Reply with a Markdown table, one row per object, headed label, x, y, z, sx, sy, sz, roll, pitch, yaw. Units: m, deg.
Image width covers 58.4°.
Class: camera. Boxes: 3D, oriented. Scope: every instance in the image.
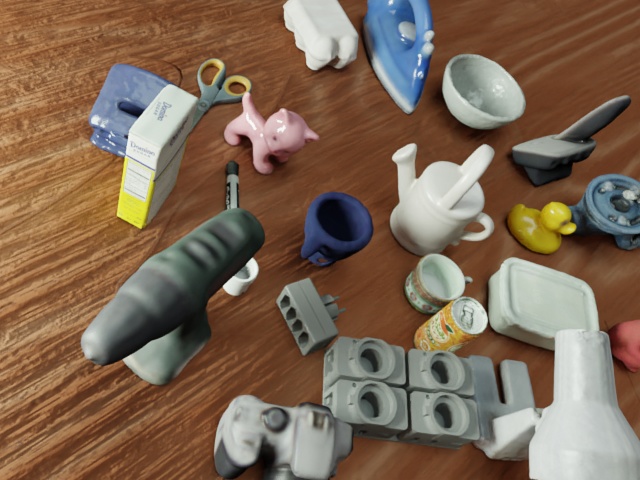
| label | x | y | z | sx | sy | sz | roll | pitch | yaw |
| --- | --- | --- | --- | --- | --- | --- | --- | --- | --- |
| camera | -0.038 | 0.244 | 0.598 | 0.143 | 0.100 | 0.137 | 16 | 55 | -13 |

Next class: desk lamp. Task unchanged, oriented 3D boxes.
| label | x | y | z | sx | sy | sz | roll | pitch | yaw |
| --- | --- | --- | --- | --- | --- | --- | --- | --- | --- |
| desk lamp | 0.272 | 0.206 | 0.680 | 0.118 | 0.213 | 0.203 | 10 | 56 | -16 |

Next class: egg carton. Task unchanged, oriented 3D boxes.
| label | x | y | z | sx | sy | sz | roll | pitch | yaw |
| --- | --- | --- | --- | --- | --- | --- | --- | --- | --- |
| egg carton | 0.002 | -0.374 | 1.024 | 0.107 | 0.069 | 0.150 | -15 | 66 | -29 |

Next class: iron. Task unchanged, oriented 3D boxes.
| label | x | y | z | sx | sy | sz | roll | pitch | yaw |
| --- | --- | --- | --- | --- | --- | --- | --- | --- | --- |
| iron | 0.167 | -0.374 | 1.047 | 0.119 | 0.141 | 0.258 | 2 | 59 | -21 |

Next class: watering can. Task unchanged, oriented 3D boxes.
| label | x | y | z | sx | sy | sz | roll | pitch | yaw |
| --- | --- | --- | --- | --- | --- | --- | --- | --- | --- |
| watering can | 0.178 | -0.068 | 0.826 | 0.173 | 0.194 | 0.101 | 20 | 54 | -10 |

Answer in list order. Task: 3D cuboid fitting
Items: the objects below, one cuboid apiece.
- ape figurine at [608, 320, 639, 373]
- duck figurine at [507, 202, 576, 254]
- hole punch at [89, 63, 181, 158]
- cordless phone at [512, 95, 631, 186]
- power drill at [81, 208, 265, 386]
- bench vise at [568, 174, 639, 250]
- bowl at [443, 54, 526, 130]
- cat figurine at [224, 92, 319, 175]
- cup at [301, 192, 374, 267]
| label | x | y | z | sx | sy | sz | roll | pitch | yaw |
| --- | --- | --- | --- | --- | --- | --- | --- | --- | --- |
| ape figurine | 0.499 | 0.152 | 0.884 | 0.078 | 0.092 | 0.076 | -31 | 75 | -34 |
| duck figurine | 0.373 | -0.033 | 0.953 | 0.104 | 0.086 | 0.078 | 33 | 53 | 0 |
| hole punch | -0.246 | -0.168 | 0.777 | 0.109 | 0.091 | 0.101 | 20 | 54 | -9 |
| cordless phone | 0.449 | -0.191 | 1.022 | 0.148 | 0.185 | 0.094 | -22 | 70 | -32 |
| power drill | -0.151 | 0.071 | 0.593 | 0.075 | 0.208 | 0.230 | 38 | 53 | 4 |
| bench vise | 0.546 | -0.076 | 0.968 | 0.208 | 0.219 | 0.121 | -10 | 64 | -27 |
| bowl | 0.293 | -0.264 | 1.072 | 0.168 | 0.074 | 0.167 | 11 | 56 | -16 |
| cat figurine | -0.069 | -0.161 | 0.830 | 0.127 | 0.117 | 0.067 | 42 | 53 | 7 |
| cup | 0.007 | 0.003 | 0.772 | 0.091 | 0.095 | 0.118 | 43 | 54 | 8 |
